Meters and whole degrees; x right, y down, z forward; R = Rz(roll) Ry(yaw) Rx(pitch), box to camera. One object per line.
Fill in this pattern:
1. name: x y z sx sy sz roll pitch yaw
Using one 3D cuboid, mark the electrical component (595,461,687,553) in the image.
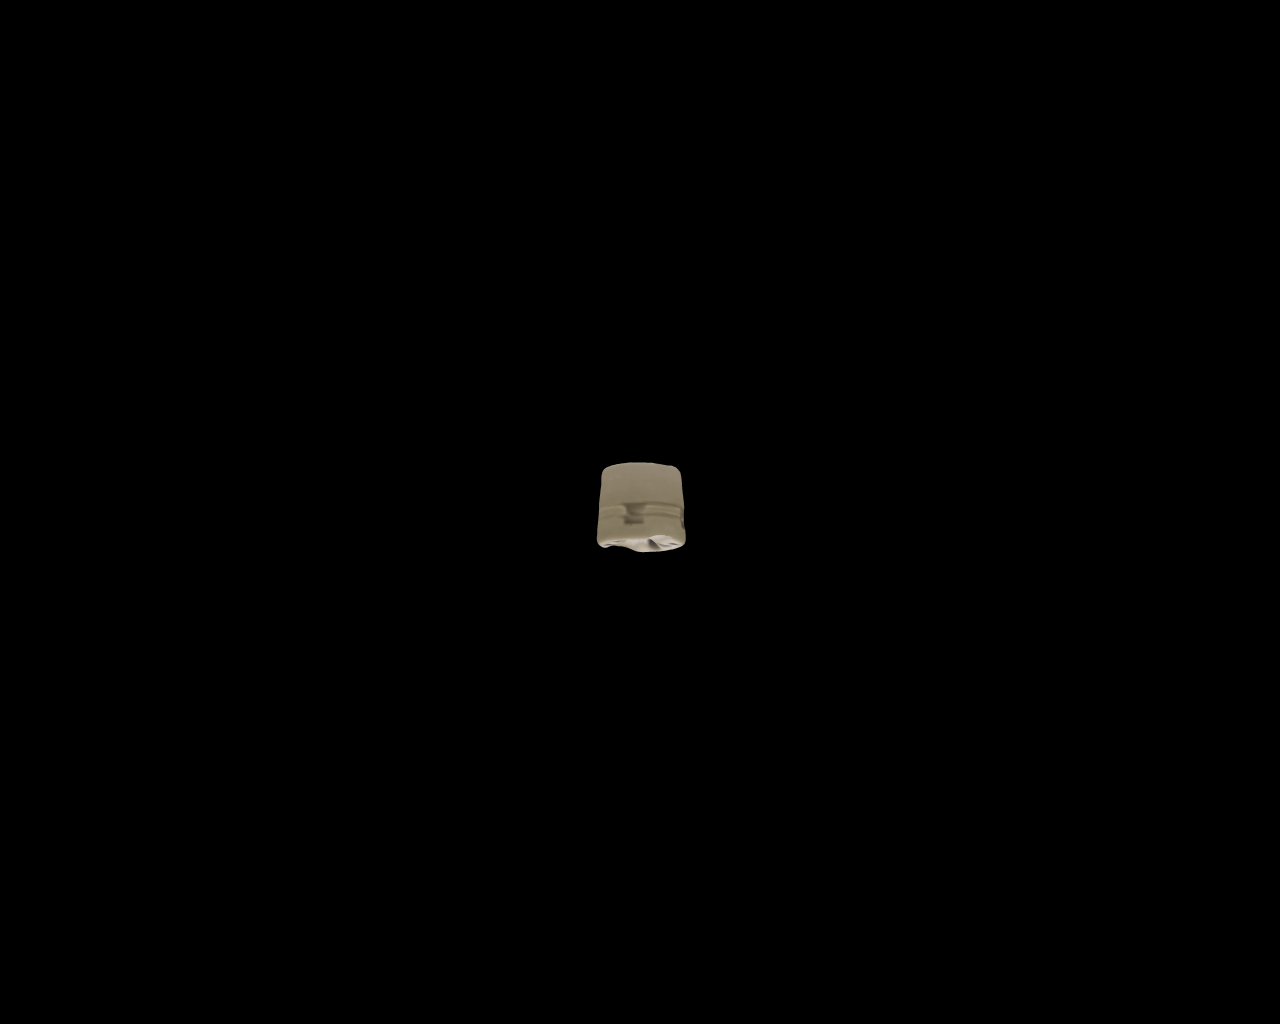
1. electrical component: 0.001 -0.003 0.650 0.055 0.047 0.055 0 -12 0
